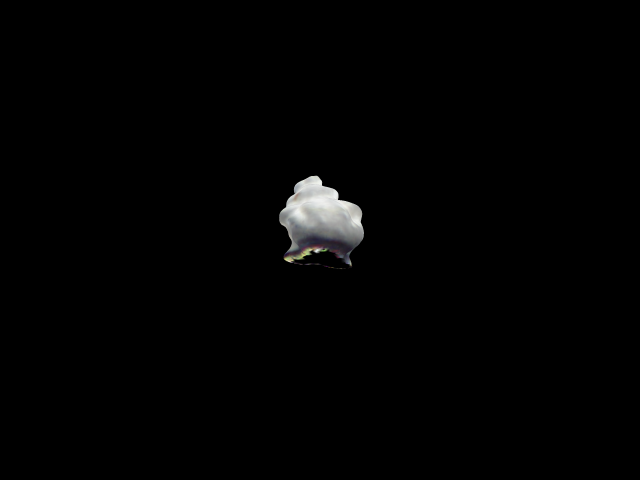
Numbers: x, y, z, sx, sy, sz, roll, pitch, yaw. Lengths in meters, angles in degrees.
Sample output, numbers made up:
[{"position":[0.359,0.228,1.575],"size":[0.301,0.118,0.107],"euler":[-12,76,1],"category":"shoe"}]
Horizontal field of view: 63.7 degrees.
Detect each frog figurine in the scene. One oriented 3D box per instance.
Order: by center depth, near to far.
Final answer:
[{"position":[0.003,-0.043,0.850],"size":[0.137,0.162,0.120],"euler":[-1,-22,3],"category":"frog figurine"}]
